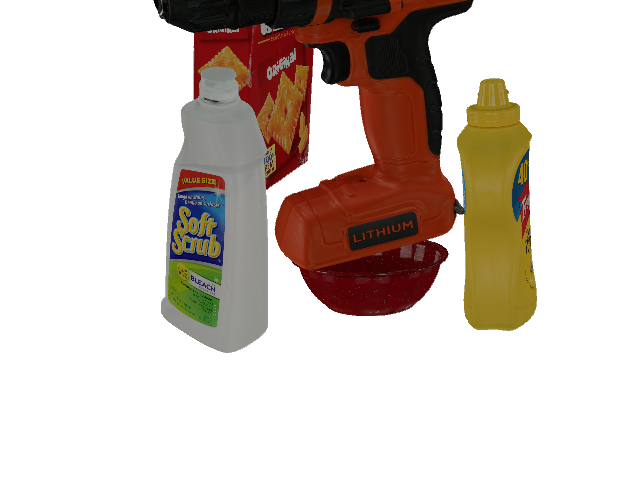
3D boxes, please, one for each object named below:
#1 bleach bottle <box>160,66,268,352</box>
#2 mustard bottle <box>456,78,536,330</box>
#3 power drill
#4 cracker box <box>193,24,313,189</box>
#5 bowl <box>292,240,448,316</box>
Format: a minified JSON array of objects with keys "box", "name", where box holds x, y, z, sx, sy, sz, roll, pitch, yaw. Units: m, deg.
[{"box":[-0.090,-0.029,0.905,0.103,0.251,0.067,28,41,32],"name":"bleach bottle"},{"box":[0.139,-0.032,0.846,0.058,0.191,0.096,1,18,19],"name":"mustard bottle"},{"box":[0.008,-0.079,0.569,0.184,0.188,0.057,-13,35,-16],"name":"power drill"},{"box":[-0.062,-0.164,1.065,0.072,0.214,0.164,11,21,18],"name":"cracker box"},{"box":[0.051,0.038,1.094,0.162,0.055,0.162,-3,13,0],"name":"bowl"}]
